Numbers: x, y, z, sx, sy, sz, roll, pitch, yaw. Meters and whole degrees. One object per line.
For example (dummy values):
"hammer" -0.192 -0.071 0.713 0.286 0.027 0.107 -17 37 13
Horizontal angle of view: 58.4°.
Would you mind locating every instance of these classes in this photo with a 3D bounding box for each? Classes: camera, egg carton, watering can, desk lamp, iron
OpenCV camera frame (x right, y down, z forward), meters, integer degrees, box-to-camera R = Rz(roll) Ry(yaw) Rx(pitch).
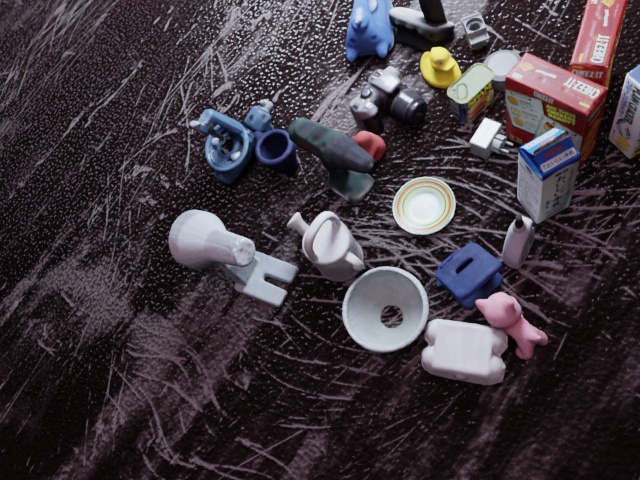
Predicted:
"camera" 0.157 -0.304 1.268 0.136 0.101 0.143 40 85 27
"egg carton" 0.262 0.204 1.042 0.150 0.069 0.107 5 70 20
"watering can" 0.009 0.006 1.136 0.172 0.194 0.101 9 72 22
"desk lamp" -0.177 0.033 1.174 0.202 0.214 0.118 18 75 24
"iron" 0.112 -0.561 1.366 0.118 0.142 0.258 -2 68 18

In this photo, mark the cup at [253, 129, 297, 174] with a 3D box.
"cup" -0.100 -0.199 1.312 0.117 0.095 0.092 38 84 27

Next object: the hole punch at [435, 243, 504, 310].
"hole punch" 0.278 0.063 1.082 0.108 0.091 0.101 -41 62 -1

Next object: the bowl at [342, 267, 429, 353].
"bowl" 0.131 0.141 1.108 0.167 0.075 0.167 -7 67 16

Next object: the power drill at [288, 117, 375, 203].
"power drill" 0.042 -0.162 1.186 0.229 0.209 0.076 35 83 27

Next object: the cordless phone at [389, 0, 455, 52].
"cordless phone" 0.221 -0.524 1.290 0.147 0.185 0.094 27 79 26

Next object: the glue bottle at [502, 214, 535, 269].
"glue bottle" 0.361 -0.008 1.038 0.037 0.173 0.078 26 79 26

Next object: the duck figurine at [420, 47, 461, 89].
"duck figurine" 0.266 -0.397 1.279 0.077 0.086 0.104 -43 62 -2

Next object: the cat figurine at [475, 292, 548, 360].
"cat figurine" 0.340 0.143 1.014 0.067 0.118 0.127 -45 62 -3

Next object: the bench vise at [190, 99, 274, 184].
"bench vise" -0.203 -0.253 1.297 0.121 0.220 0.207 19 76 24

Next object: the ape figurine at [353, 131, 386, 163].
"ape figurine" 0.101 -0.208 1.252 0.076 0.092 0.078 -9 66 15
